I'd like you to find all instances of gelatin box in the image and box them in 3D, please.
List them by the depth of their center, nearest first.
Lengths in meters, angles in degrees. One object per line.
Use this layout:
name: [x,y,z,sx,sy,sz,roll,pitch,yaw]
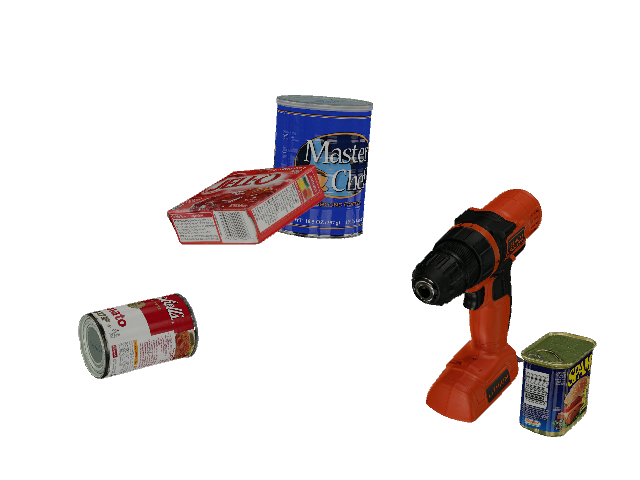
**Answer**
gelatin box: [-0.053,-0.026,0.757,0.089,0.030,0.073,0,26,45]

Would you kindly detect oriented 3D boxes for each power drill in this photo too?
power drill: [0.134,0.064,0.941,0.057,0.188,0.184,21,35,31]

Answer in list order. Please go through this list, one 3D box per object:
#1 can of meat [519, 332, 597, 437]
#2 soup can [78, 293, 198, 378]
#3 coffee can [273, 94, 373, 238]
can of meat: [0.255,0.155,1.152,0.058,0.084,0.101,11,17,32]
soup can: [-0.184,0.096,1.078,0.102,0.068,0.069,-12,6,-34]
coffee can: [0.000,-0.081,1.143,0.103,0.140,0.103,4,12,-1]
